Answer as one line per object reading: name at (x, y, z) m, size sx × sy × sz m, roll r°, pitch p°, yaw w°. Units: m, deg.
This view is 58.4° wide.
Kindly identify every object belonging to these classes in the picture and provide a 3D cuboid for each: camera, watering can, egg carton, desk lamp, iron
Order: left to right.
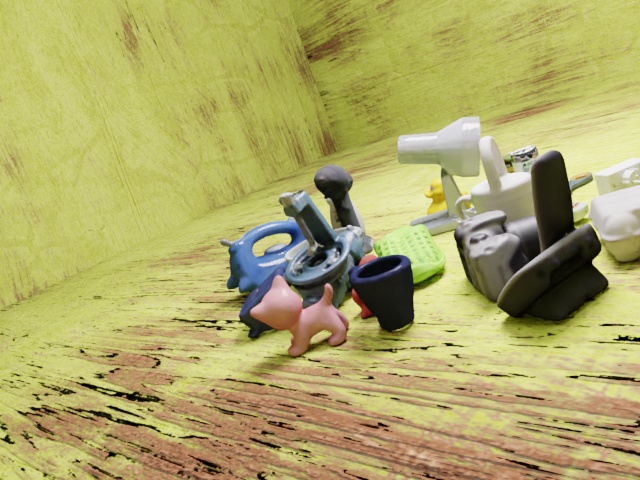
iron at (-0.090, 0.019, 1.247) m, size 0.259 × 0.141 × 0.118 m, roll -26°, pitch 14°, yaw -25°
desk lamp at (0.254, -0.132, 1.185) m, size 0.203 × 0.214 × 0.118 m, roll -17°, pitch 14°, yaw 15°
watering can at (0.305, -0.078, 0.931) m, size 0.172 × 0.194 × 0.101 m, roll -18°, pitch 13°, yaw 9°
camera at (0.275, 0.007, 0.835) m, size 0.136 × 0.101 × 0.143 m, roll -19°, pitch 13°, yaw 4°
egg carton at (0.439, -0.027, 0.797) m, size 0.107 × 0.069 × 0.150 m, roll -16°, pitch 14°, yaw 19°

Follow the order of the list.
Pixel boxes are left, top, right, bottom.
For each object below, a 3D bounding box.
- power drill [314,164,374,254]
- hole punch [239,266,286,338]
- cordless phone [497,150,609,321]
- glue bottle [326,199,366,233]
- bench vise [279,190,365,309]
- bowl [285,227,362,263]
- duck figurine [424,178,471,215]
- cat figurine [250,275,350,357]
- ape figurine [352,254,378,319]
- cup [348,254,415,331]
power drill at (0.050, -0.070, 1.250) m, size 0.075 × 0.208 × 0.230 m, roll -17°, pitch 13°, yaw 12°
hole punch at (-0.095, 0.107, 1.008) m, size 0.101 × 0.091 × 0.108 m, roll -19°, pitch 13°, yaw 5°
cordless phone at (0.271, -0.007, 0.707) m, size 0.148 × 0.185 × 0.093 m, roll -29°, pitch 15°, yaw -32°
glue bottle at (0.050, -0.085, 1.394) m, size 0.078 × 0.173 × 0.037 m, roll -14°, pitch 15°, yaw 26°
bench vise at (-0.002, 0.007, 0.988) m, size 0.121 × 0.220 × 0.207 m, roll -16°, pitch 14°, yaw 18°
bowl at (0.017, 0.037, 1.163) m, size 0.167 × 0.075 × 0.167 m, roll -19°, pitch 13°, yaw 5°
duck figurine at (0.284, -0.100, 1.296) m, size 0.104 × 0.086 × 0.078 m, roll -13°, pitch 15°, yaw 29°
cat figurine at (-0.033, 0.106, 0.855) m, size 0.127 × 0.118 × 0.067 m, roll -19°, pitch 13°, yaw 7°
ape figurine at (0.086, 0.067, 0.895) m, size 0.076 × 0.092 × 0.077 m, roll -29°, pitch 16°, yaw -35°
cup at (0.090, 0.080, 0.829) m, size 0.092 × 0.095 × 0.117 m, roll -29°, pitch 15°, yaw -32°
